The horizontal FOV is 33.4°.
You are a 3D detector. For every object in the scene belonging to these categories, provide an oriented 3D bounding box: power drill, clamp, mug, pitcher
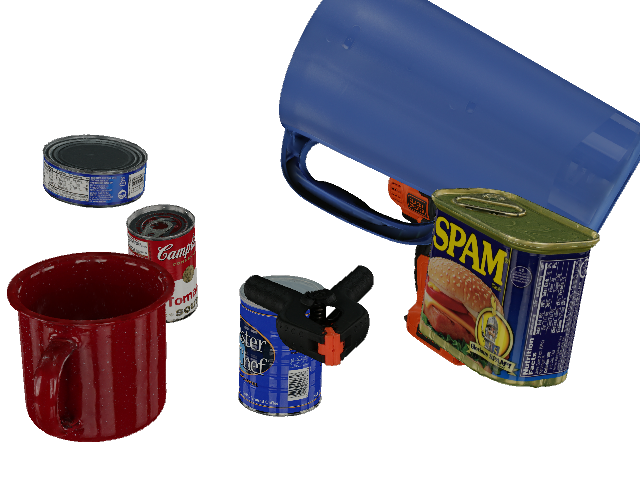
[{"bbox_3d":[0.137,0.027,1.077,0.057,0.188,0.185,-15,26,-23],"label":"power drill"},{"bbox_3d":[-0.012,0.061,0.931,0.120,0.039,0.171,-8,16,4],"label":"clamp"},{"bbox_3d":[-0.132,0.067,0.605,0.093,0.081,0.117,5,23,6],"label":"mug"},{"bbox_3d":[0.096,-0.077,0.762,0.243,0.149,0.144,30,51,12],"label":"pitcher"}]

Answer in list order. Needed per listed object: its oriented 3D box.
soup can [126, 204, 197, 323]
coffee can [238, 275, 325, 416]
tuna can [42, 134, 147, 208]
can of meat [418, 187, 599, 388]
[{"bbox_3d":[-0.159,0.024,1.081,0.068,0.102,0.068,1,30,-1],"label":"soup can"},{"bbox_3d":[-0.047,0.124,1.276,0.103,0.140,0.103,2,19,-1],"label":"coffee can"},{"bbox_3d":[-0.189,-0.058,0.893,0.086,0.034,0.086,7,24,-3],"label":"tuna can"},{"bbox_3d":[0.100,0.024,0.594,0.057,0.084,0.102,-3,20,-27],"label":"can of meat"}]
